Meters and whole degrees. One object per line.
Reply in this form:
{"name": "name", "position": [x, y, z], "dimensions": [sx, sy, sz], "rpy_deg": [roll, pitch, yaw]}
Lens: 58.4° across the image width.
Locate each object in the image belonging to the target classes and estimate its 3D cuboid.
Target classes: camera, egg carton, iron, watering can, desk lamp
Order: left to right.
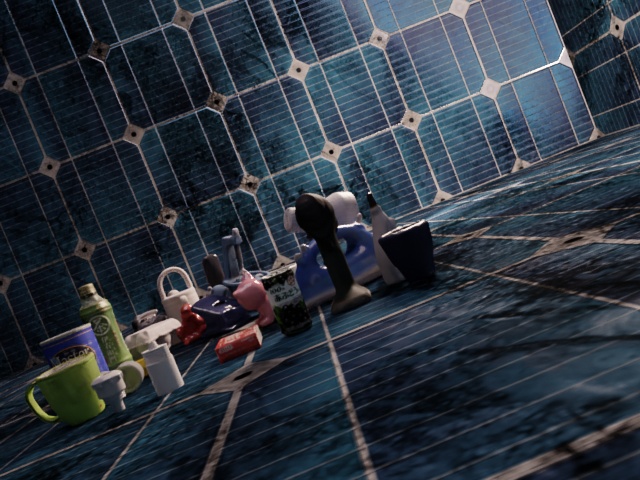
{"name": "egg carton", "position": [-0.423, 0.255, 1.461], "dimensions": [0.107, 0.069, 0.151], "rpy_deg": [-21, 2, 31]}
{"name": "camera", "position": [-0.463, 0.247, 1.666], "dimensions": [0.137, 0.101, 0.142], "rpy_deg": [-23, 2, -35]}
{"name": "watering can", "position": [-0.402, 0.173, 1.634], "dimensions": [0.172, 0.194, 0.101], "rpy_deg": [-20, 3, 45]}
{"name": "desk lamp", "position": [0.013, 0.005, 1.365], "dimensions": [0.204, 0.213, 0.117], "rpy_deg": [-23, 2, -25]}
{"name": "iron", "position": [0.026, 0.043, 1.216], "dimensions": [0.259, 0.141, 0.118], "rpy_deg": [-23, 2, -32]}

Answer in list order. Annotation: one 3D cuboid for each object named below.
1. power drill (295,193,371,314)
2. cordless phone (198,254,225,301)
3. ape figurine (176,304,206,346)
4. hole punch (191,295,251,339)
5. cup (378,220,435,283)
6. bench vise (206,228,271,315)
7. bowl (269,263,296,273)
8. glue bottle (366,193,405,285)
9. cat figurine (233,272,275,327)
{"name": "power drill", "position": [0.018, 0.017, 1.007], "dimensions": [0.075, 0.208, 0.229], "rpy_deg": [-22, 2, 3]}
{"name": "cordless phone", "position": [-0.304, 0.141, 1.562], "dimensions": [0.094, 0.185, 0.148], "rpy_deg": [-20, 3, 45]}
{"name": "ape figurine", "position": [-0.313, 0.201, 1.393], "dimensions": [0.077, 0.092, 0.076], "rpy_deg": [-21, 2, 15]}
{"name": "hole punch", "position": [-0.232, 0.170, 1.352], "dimensions": [0.101, 0.091, 0.109], "rpy_deg": [-21, 2, 30]}
{"name": "cup", "position": [0.160, 0.022, 0.993], "dimensions": [0.091, 0.095, 0.118], "rpy_deg": [-21, 2, 15]}
{"name": "bench vise", "position": [-0.219, 0.093, 1.422], "dimensions": [0.207, 0.220, 0.122], "rpy_deg": [-21, 2, 15]}
{"name": "bowl", "position": [-0.125, 0.127, 1.604], "dimensions": [0.167, 0.075, 0.167], "rpy_deg": [-22, 2, 1]}
{"name": "glue bottle", "position": [0.123, -0.008, 1.062], "dimensions": [0.037, 0.173, 0.078], "rpy_deg": [-20, 3, 44]}
{"name": "cat figurine", "position": [-0.118, 0.115, 1.191], "dimensions": [0.128, 0.118, 0.067], "rpy_deg": [-23, 2, -23]}
